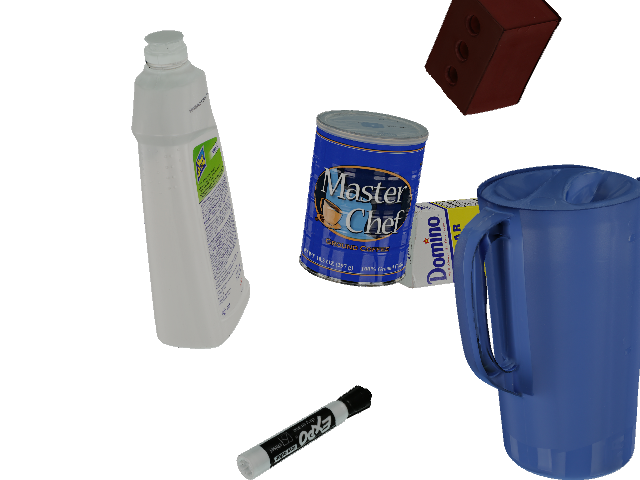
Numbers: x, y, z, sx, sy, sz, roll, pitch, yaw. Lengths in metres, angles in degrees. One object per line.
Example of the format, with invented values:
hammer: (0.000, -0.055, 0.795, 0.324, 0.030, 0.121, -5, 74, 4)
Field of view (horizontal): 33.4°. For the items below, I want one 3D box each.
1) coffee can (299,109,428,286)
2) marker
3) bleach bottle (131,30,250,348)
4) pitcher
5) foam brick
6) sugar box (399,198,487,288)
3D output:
coffee can: (0.039, -0.041, 0.989, 0.103, 0.140, 0.103, 7, 19, -2)
marker: (-0.008, 0.134, 0.760, 0.120, 0.020, 0.020, -25, 16, -37)
bleach bottle: (-0.104, -0.042, 0.835, 0.068, 0.251, 0.102, 3, 31, 11)
pitcher: (0.190, 0.068, 0.861, 0.149, 0.243, 0.145, -2, 18, 12)
foam brick: (0.114, -0.131, 0.715, 0.051, 0.053, 0.078, -18, -33, -29)
sugar box: (0.170, -0.001, 1.250, 0.175, 0.093, 0.048, -8, 18, -30)
